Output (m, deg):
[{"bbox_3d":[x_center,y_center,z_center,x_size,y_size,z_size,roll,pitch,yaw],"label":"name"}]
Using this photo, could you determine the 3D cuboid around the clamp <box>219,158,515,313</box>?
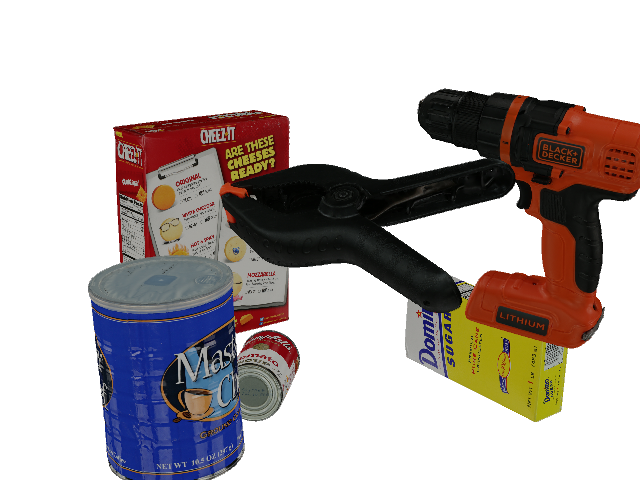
[{"bbox_3d":[0.018,-0.006,0.601,0.172,0.039,0.120,-1,32,19],"label":"clamp"}]

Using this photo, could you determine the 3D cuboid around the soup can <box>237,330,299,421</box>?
[{"bbox_3d":[-0.065,0.148,1.172,0.068,0.068,0.102,0,16,10],"label":"soup can"}]

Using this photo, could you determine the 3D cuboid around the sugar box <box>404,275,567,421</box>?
[{"bbox_3d":[0.157,0.099,1.040,0.048,0.093,0.176,-14,24,-40],"label":"sugar box"}]

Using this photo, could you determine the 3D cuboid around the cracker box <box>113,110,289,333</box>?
[{"bbox_3d":[-0.114,-0.012,1.046,0.163,0.214,0.072,-12,19,-36],"label":"cracker box"}]

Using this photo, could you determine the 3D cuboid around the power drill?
[{"bbox_3d":[0.156,-0.019,0.816,0.185,0.188,0.057,16,34,25],"label":"power drill"}]

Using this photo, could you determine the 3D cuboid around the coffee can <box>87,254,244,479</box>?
[{"bbox_3d":[-0.110,0.093,0.778,0.103,0.140,0.103,-2,18,1],"label":"coffee can"}]
